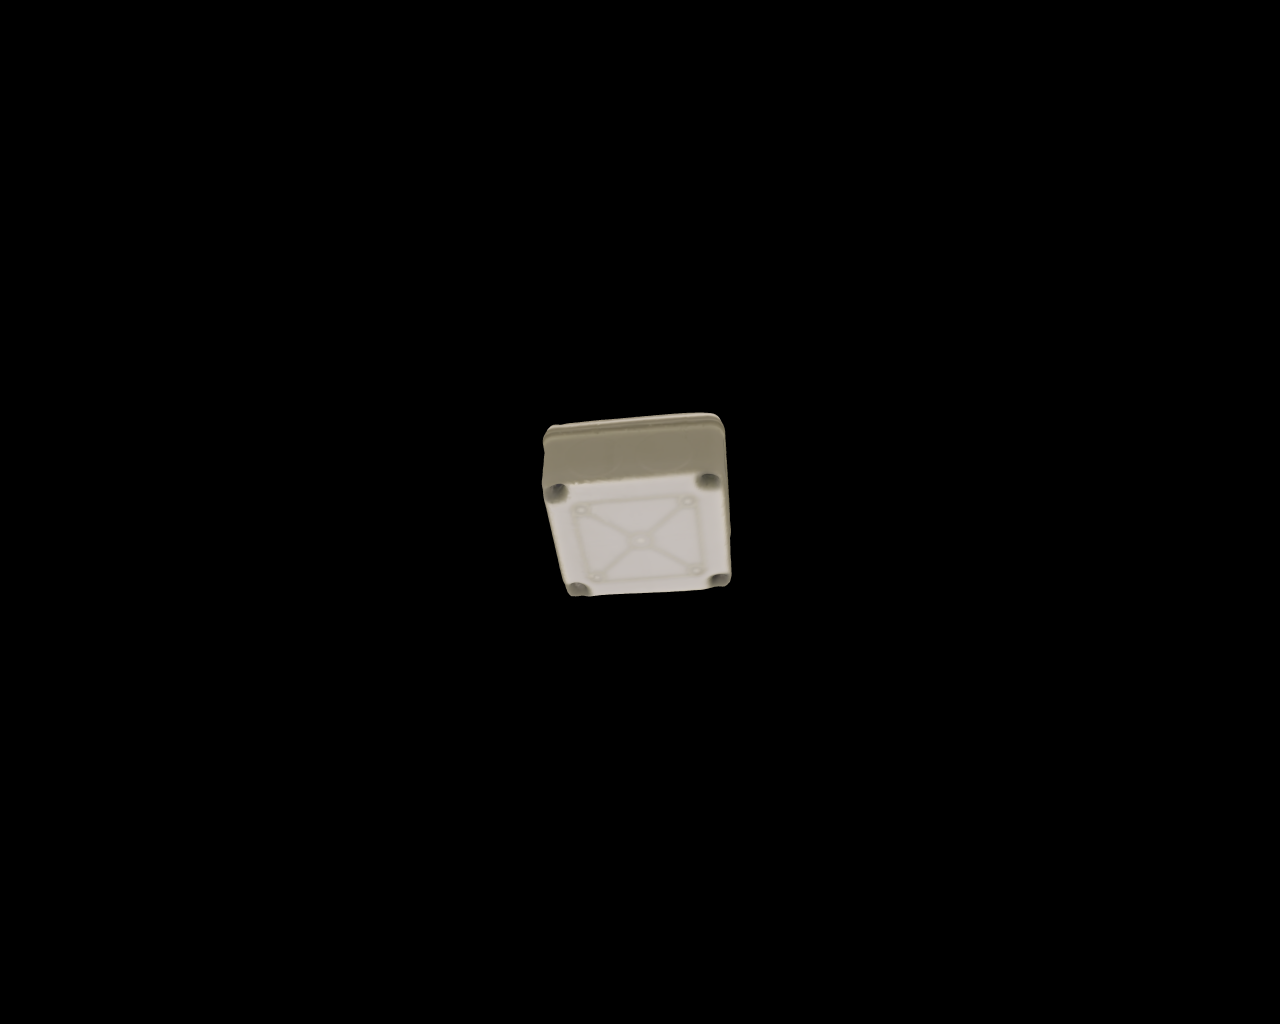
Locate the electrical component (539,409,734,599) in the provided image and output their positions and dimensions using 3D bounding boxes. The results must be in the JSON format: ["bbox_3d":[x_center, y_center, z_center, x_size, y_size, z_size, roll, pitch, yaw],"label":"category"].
[{"bbox_3d":[0.001,-0.003,0.650,0.109,0.056,0.108,-4,-43,4],"label":"electrical component"}]
